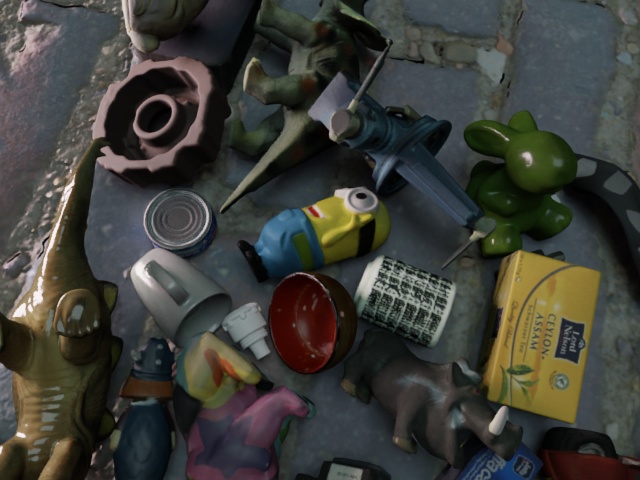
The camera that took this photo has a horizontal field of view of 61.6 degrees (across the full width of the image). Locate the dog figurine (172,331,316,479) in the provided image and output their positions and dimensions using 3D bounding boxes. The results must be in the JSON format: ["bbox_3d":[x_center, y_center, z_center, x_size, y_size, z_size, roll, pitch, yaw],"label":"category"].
[{"bbox_3d":[-0.110,0.226,0.540,0.192,0.108,0.219,33,74,9],"label":"dog figurine"}]

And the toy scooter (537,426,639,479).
[{"bbox_3d":[0.314,0.275,0.556,0.184,0.075,0.135,13,70,-3],"label":"toy scooter"}]

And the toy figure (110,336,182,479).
[{"bbox_3d":[-0.187,0.182,0.575,0.058,0.064,0.154,-12,65,25],"label":"toy figure"}]

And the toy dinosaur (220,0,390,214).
[{"bbox_3d":[-0.006,-0.204,0.706,0.192,0.131,0.404,12,79,-11],"label":"toy dinosaur"}]

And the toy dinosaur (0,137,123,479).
[{"bbox_3d":[-0.253,0.100,0.525,0.105,0.198,0.471,7,79,-9],"label":"toy dinosaur"}]

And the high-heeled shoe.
[{"bbox_3d":[0.369,-0.014,0.686,0.249,0.086,0.145,31,101,27],"label":"high-heeled shoe"}]

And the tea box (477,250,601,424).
[{"bbox_3d":[0.242,0.107,0.605,0.098,0.068,0.169,14,79,4],"label":"tea box"}]

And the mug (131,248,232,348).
[{"bbox_3d":[-0.169,0.056,0.605,0.107,0.109,0.081,37,79,25],"label":"mug"}]

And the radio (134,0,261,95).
[{"bbox_3d":[-0.157,-0.323,0.765,0.131,0.073,0.229,17,71,3],"label":"radio"}]

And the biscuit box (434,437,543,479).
[{"bbox_3d":[0.138,0.281,0.550,0.059,0.062,0.203,43,74,11],"label":"biscuit box"}]

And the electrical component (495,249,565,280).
[{"bbox_3d":[0.267,0.047,0.667,0.094,0.021,0.063,-15,71,-8],"label":"electrical component"}]

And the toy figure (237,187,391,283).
[{"bbox_3d":[-0.003,-0.004,0.643,0.180,0.089,0.082,-26,56,-9],"label":"toy figure"}]

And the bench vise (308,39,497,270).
[{"bbox_3d":[0.105,-0.092,0.617,0.129,0.223,0.241,-45,75,10],"label":"bench vise"}]

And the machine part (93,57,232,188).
[{"bbox_3d":[-0.201,-0.148,0.682,0.179,0.056,0.179,-6,68,14],"label":"machine part"}]

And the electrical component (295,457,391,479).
[{"bbox_3d":[0.022,0.280,0.513,0.115,0.058,0.134,-2,50,35],"label":"electrical component"}]

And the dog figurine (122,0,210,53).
[{"bbox_3d":[-0.151,-0.322,0.683,0.190,0.121,0.172,-4,105,-23],"label":"dog figurine"}]

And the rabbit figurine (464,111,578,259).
[{"bbox_3d":[0.244,-0.078,0.635,0.121,0.170,0.159,-13,71,-8],"label":"rabbit figurine"}]

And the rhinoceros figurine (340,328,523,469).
[{"bbox_3d":[0.112,0.165,0.558,0.191,0.073,0.112,31,78,32],"label":"rhinoceros figurine"}]
